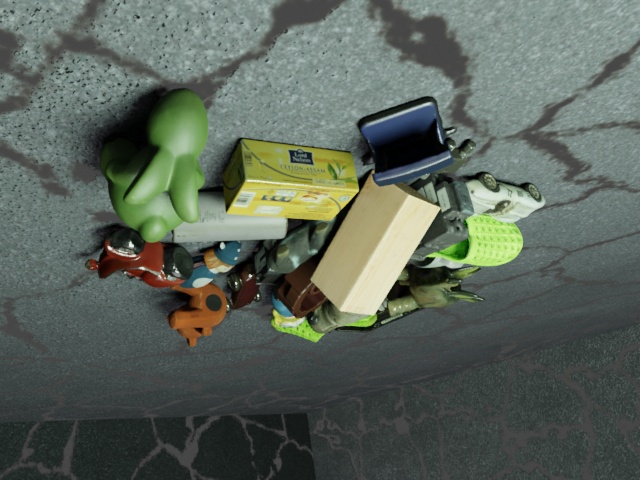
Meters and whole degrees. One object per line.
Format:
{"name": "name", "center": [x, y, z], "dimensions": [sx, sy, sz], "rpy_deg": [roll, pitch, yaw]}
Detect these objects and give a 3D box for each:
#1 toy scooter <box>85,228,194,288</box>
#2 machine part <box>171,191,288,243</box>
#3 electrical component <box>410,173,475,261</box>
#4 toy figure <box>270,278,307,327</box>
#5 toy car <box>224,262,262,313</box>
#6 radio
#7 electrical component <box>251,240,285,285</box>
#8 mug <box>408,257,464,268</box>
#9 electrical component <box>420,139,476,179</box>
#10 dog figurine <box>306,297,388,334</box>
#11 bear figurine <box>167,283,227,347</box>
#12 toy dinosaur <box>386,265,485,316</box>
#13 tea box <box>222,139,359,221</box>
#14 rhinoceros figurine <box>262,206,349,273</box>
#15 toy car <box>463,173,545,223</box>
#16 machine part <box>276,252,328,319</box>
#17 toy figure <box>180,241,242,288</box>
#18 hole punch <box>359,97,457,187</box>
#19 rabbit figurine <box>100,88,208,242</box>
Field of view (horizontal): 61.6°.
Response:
{"name": "toy scooter", "center": [-0.316, 0.039, 0.921], "dimensions": [0.135, 0.075, 0.183], "rpy_deg": [-20, 151, 21]}
{"name": "machine part", "center": [-0.138, -0.036, 0.814], "dimensions": [0.243, 0.079, 0.079], "rpy_deg": [-1, 155, -16]}
{"name": "electrical component", "center": [0.185, -0.041, 0.878], "dimensions": [0.058, 0.115, 0.134], "rpy_deg": [8, 153, -38]}
{"name": "toy figure", "center": [-0.070, 0.140, 1.233], "dimensions": [0.082, 0.089, 0.180], "rpy_deg": [2, 149, 7]}
{"name": "toy car", "center": [-0.160, 0.099, 1.140], "dimensions": [0.089, 0.053, 0.202], "rpy_deg": [-21, 163, -24]}
{"name": "radio", "center": [0.152, 0.174, 1.395], "dimensions": [0.131, 0.073, 0.230], "rpy_deg": [15, 147, -42]}
{"name": "electrical component", "center": [-0.084, 0.030, 0.991], "dimensions": [0.048, 0.075, 0.119], "rpy_deg": [4, 150, -29]}
{"name": "mug", "center": [0.239, 0.017, 1.054], "dimensions": [0.107, 0.110, 0.080], "rpy_deg": [-1, 115, -44]}
{"name": "electrical component", "center": [0.191, -0.121, 0.816], "dimensions": [0.063, 0.021, 0.094], "rpy_deg": [0, 154, -22]}
{"name": "dog figurine", "center": [0.038, 0.147, 1.183], "dimensions": [0.190, 0.121, 0.172], "rpy_deg": [-32, 150, 13]}
{"name": "bear figurine", "center": [-0.282, 0.154, 1.145], "dimensions": [0.132, 0.120, 0.196], "rpy_deg": [12, 153, -33]}
{"name": "toy dinosaur", "center": [0.238, 0.096, 1.126], "dimensions": [0.199, 0.105, 0.471], "rpy_deg": [-9, 176, 18]}
{"name": "tea box", "center": [-0.043, -0.081, 0.760], "dimensions": [0.169, 0.068, 0.098], "rpy_deg": [3, 154, -28]}
{"name": "rhinoceros figurine", "center": [-0.002, -0.003, 0.902], "dimensions": [0.190, 0.073, 0.112], "rpy_deg": [-27, 137, -9]}
{"name": "toy car", "center": [0.311, -0.068, 0.936], "dimensions": [0.201, 0.056, 0.073], "rpy_deg": [7, 151, -32]}
{"name": "machine part", "center": [-0.007, 0.071, 1.023], "dimensions": [0.179, 0.056, 0.179], "rpy_deg": [-42, 161, -18]}
{"name": "toy figure", "center": [-0.203, 0.045, 1.003], "dimensions": [0.154, 0.057, 0.064], "rpy_deg": [-25, -170, 28]}
{"name": "hole punch", "center": [0.122, -0.115, 0.727], "dimensions": [0.142, 0.092, 0.115], "rpy_deg": [-20, 158, 14]}
{"name": "rabbit figurine", "center": [-0.186, -0.090, 0.619], "dimensions": [0.121, 0.159, 0.170], "rpy_deg": [14, 133, -24]}
